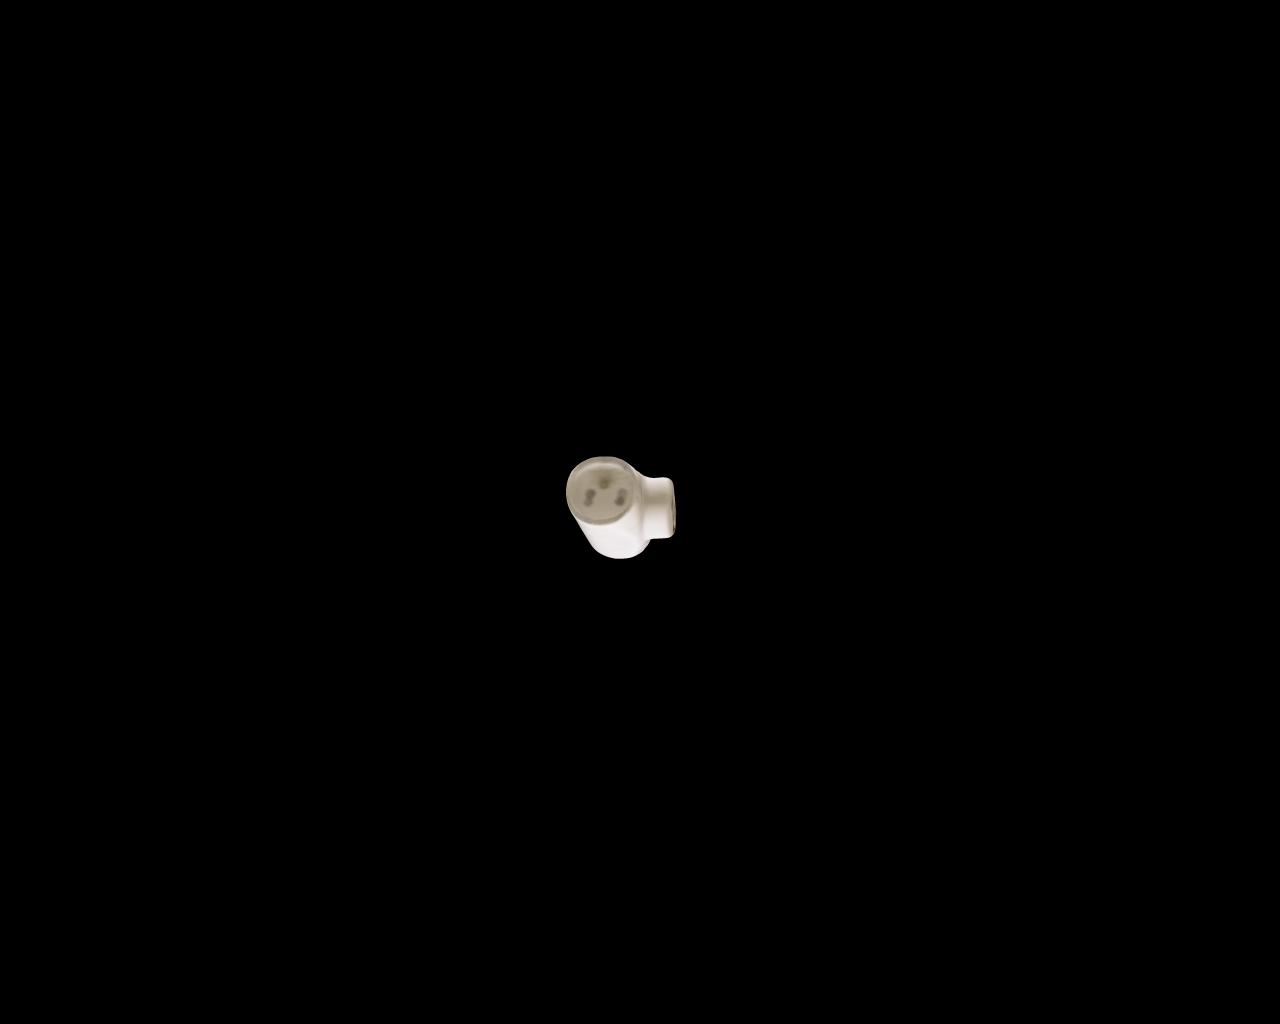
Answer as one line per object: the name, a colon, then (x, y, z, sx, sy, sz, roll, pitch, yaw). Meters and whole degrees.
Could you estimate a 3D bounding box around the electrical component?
electrical component: (0.001, -0.003, 0.650, 0.079, 0.044, 0.077, -2, -18, 7)
